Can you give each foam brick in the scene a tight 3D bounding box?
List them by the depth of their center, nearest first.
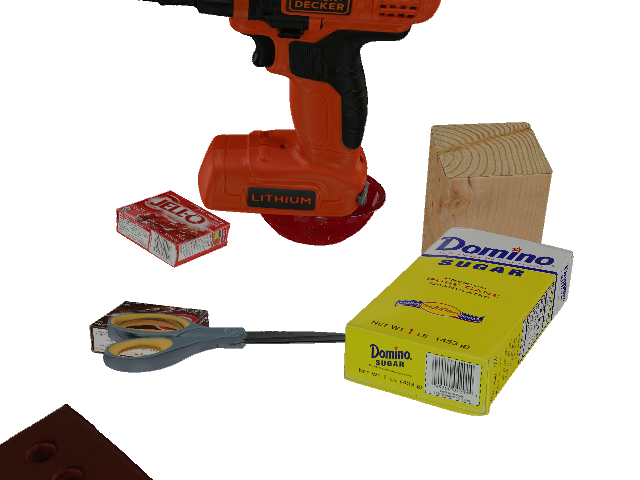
[{"bbox_3d":[-0.110,0.124,0.482,0.052,0.051,0.078,-32,45,-33],"label":"foam brick"}]

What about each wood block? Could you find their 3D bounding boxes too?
[{"bbox_3d":[0.142,0.006,0.963,0.091,0.206,0.090,-2,35,-3],"label":"wood block"}]

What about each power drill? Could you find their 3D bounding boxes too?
[{"bbox_3d":[-0.032,-0.096,0.610,0.184,0.057,0.188,4,-41,-3],"label":"power drill"}]

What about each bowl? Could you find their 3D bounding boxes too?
[{"bbox_3d":[-0.008,-0.039,1.231,0.162,0.055,0.162,6,27,-3],"label":"bowl"}]

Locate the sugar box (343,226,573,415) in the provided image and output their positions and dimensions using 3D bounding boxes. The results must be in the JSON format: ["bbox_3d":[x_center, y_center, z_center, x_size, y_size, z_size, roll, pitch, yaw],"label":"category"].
[{"bbox_3d":[0.095,0.045,0.692,0.093,0.048,0.176,13,29,24],"label":"sugar box"}]

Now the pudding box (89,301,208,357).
[{"bbox_3d":[-0.198,0.106,1.245,0.114,0.039,0.090,3,15,17],"label":"pudding box"}]

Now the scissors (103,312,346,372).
[{"bbox_3d":[-0.082,0.084,0.843,0.202,0.016,0.096,5,22,16],"label":"scissors"}]

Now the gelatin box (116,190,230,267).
[{"bbox_3d":[-0.147,-0.014,1.057,0.089,0.030,0.073,29,34,31],"label":"gelatin box"}]
